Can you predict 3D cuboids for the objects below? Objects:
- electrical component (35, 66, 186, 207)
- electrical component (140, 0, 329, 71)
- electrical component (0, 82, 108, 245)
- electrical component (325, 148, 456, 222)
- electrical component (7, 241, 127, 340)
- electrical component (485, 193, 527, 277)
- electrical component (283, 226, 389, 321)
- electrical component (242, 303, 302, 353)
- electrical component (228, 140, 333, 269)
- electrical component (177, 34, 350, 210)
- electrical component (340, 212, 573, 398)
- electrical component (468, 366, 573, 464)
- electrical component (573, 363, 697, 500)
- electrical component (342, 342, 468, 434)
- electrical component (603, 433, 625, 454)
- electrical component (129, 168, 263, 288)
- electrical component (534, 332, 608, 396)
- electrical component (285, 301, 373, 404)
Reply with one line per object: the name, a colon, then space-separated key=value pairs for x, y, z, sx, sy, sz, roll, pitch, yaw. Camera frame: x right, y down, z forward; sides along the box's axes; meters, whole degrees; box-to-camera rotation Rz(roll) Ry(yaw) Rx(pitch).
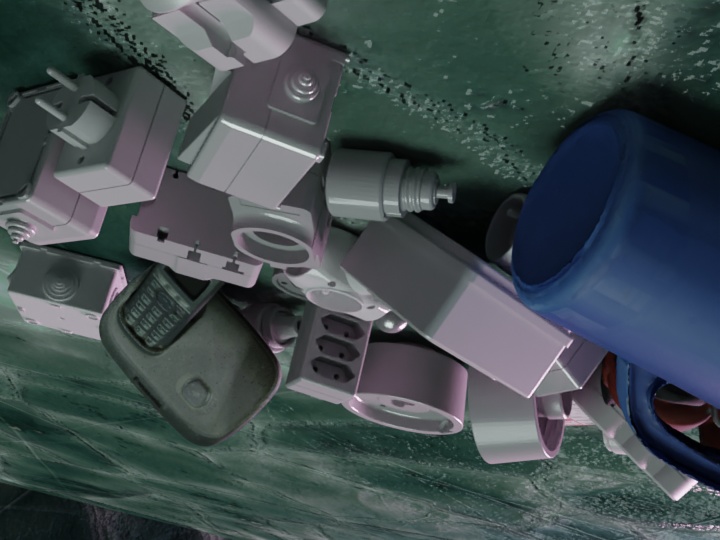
electrical component: x=-0.146 y=-0.082 z=0.593 sx=0.047 sy=0.065 sz=0.077 roll=-4 pitch=152 yaw=38
electrical component: x=-0.060 y=-0.124 z=0.453 sx=0.078 sy=0.058 sz=0.057 roll=-5 pitch=155 yaw=38
electrical component: x=-0.182 y=-0.055 z=0.640 sx=0.062 sy=0.096 sz=0.061 roll=-4 pitch=153 yaw=39
electrical component: x=0.016 y=-0.048 z=0.619 sx=0.078 sy=0.040 sz=0.040 roll=6 pitch=158 yaw=15
electrical component: x=-0.253 y=0.022 z=0.938 sx=0.100 sy=0.048 sz=0.099 roll=14 pitch=159 yaw=-2
electrical component: x=0.126 y=-0.017 z=0.626 sx=0.077 sy=0.043 sz=0.079 roll=21 pitch=157 yaw=-19
electrical component: x=0.000 y=0.000 z=0.740 sx=0.079 sy=0.044 sz=0.077 roll=-8 pitch=150 yaw=44
electrical component: x=-0.073 y=0.049 z=0.907 sx=0.062 sy=0.043 sz=0.043 roll=-7 pitch=151 yaw=39
electrical component: x=-0.046 y=-0.038 z=0.658 sx=0.050 sy=0.055 sz=0.089 roll=11 pitch=158 yaw=6
electrical component: x=-0.050 y=-0.081 z=0.546 sx=0.061 sy=0.061 sz=0.096 roll=19 pitch=158 yaw=-15
electrical component: x=0.060 y=0.018 z=0.673 sx=0.109 sy=0.056 sz=0.109 roll=32 pitch=-176 yaw=-39
electrical component: x=0.128 y=0.093 z=0.818 sx=0.060 sy=0.108 sz=0.108 roll=-4 pitch=153 yaw=24
electrical component: x=0.238 y=0.118 z=0.868 sx=0.138 sy=0.074 sz=0.052 roll=43 pitch=-174 yaw=-21
electrical component: x=0.042 y=0.097 z=0.936 sx=0.108 sy=0.060 sz=0.108 roll=12 pitch=159 yaw=5
electrical component: x=0.247 y=0.140 z=0.943 sx=0.055 sy=0.045 sz=0.045 roll=-2 pitch=154 yaw=36
electrical component: x=-0.107 y=-0.027 z=0.728 sx=0.089 sy=0.050 sz=0.055 roll=16 pitch=158 yaw=-7
electrical component: x=0.129 y=0.035 z=0.735 sx=0.076 sy=0.065 sz=0.047 roll=50 pitch=149 yaw=-10
electrical component: x=-0.029 y=0.062 z=0.858 sx=0.047 sy=0.083 sz=0.076 roll=20 pitch=158 yaw=-17
